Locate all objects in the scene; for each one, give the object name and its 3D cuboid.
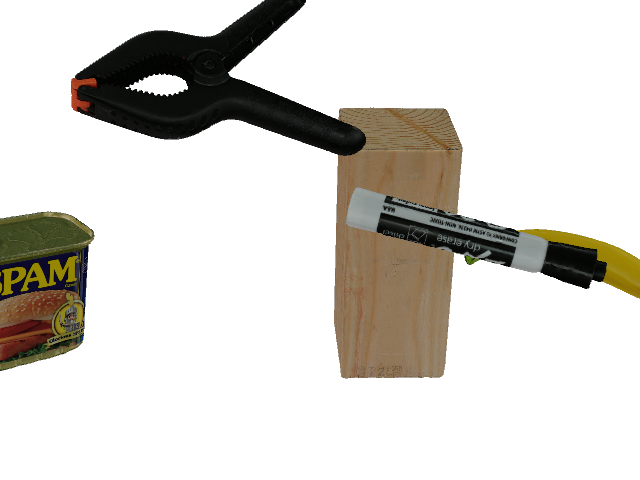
[{"bbox_3d":[0.246,0.022,1.044,0.198,0.037,0.069,10,47,26],"label":"banana"},{"bbox_3d":[-0.203,0.034,0.703,0.101,0.084,0.058,-12,30,-40],"label":"can of meat"},{"bbox_3d":[0.060,0.003,0.878,0.090,0.206,0.091,0,27,-2],"label":"wood block"},{"bbox_3d":[0.072,-0.001,0.495,0.121,0.020,0.020,15,2,7],"label":"marker"},{"bbox_3d":[-0.075,-0.113,0.789,0.209,0.165,0.036,-16,-29,-20],"label":"clamp"}]
